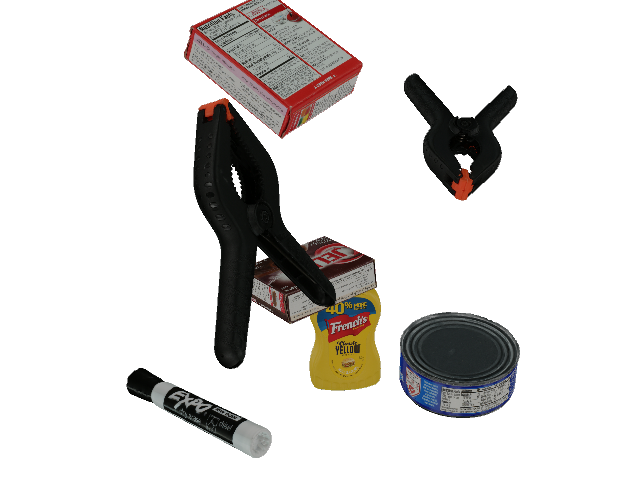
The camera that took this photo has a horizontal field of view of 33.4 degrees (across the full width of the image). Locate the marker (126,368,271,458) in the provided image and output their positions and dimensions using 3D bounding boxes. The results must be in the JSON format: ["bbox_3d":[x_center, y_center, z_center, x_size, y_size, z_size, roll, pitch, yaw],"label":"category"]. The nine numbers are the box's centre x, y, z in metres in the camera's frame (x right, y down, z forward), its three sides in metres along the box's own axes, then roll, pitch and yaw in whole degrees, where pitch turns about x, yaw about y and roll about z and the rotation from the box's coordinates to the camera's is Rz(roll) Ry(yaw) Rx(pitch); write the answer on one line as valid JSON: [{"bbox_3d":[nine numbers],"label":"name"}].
[{"bbox_3d":[-0.079,0.106,0.667,0.121,0.020,0.020,17,11,39],"label":"marker"}]

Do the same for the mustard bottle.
[{"bbox_3d":[0.033,0.105,1.434,0.096,0.192,0.058,-3,19,-6],"label":"mustard bottle"}]

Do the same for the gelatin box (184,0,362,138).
[{"bbox_3d":[-0.030,-0.114,0.680,0.089,0.030,0.073,40,50,16],"label":"gelatin box"}]

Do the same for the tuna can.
[{"bbox_3d":[0.100,0.090,0.775,0.086,0.034,0.086,0,31,0],"label":"tuna can"}]

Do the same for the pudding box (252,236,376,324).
[{"bbox_3d":[-0.012,0.039,1.100,0.113,0.039,0.090,-23,27,-28],"label":"pudding box"}]

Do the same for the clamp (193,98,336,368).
[{"bbox_3d":[-0.053,-0.014,0.887,0.036,0.210,0.164,-12,2,33],"label":"clamp"}]

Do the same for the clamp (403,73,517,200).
[{"bbox_3d":[0.135,-0.113,1.092,0.120,0.039,0.171,9,44,9],"label":"clamp"}]
